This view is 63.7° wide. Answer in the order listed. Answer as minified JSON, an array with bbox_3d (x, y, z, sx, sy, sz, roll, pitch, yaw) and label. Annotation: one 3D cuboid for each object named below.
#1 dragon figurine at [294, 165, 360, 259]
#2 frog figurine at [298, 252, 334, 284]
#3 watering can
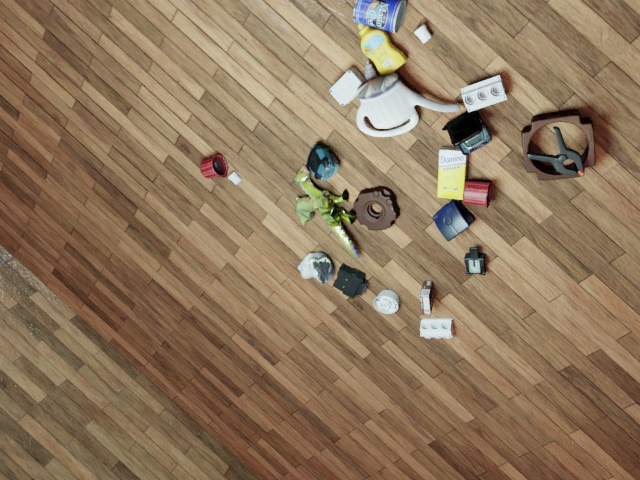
[{"bbox_3d":[0.006,-0.103,2.042,0.242,0.124,0.405,0,114,44],"label":"dragon figurine"},{"bbox_3d":[-0.016,0.118,2.160,0.136,0.124,0.158,44,162,-12],"label":"frog figurine"},{"bbox_3d":[0.265,-0.455,1.703,0.345,0.106,0.220,-14,131,30],"label":"watering can"}]
